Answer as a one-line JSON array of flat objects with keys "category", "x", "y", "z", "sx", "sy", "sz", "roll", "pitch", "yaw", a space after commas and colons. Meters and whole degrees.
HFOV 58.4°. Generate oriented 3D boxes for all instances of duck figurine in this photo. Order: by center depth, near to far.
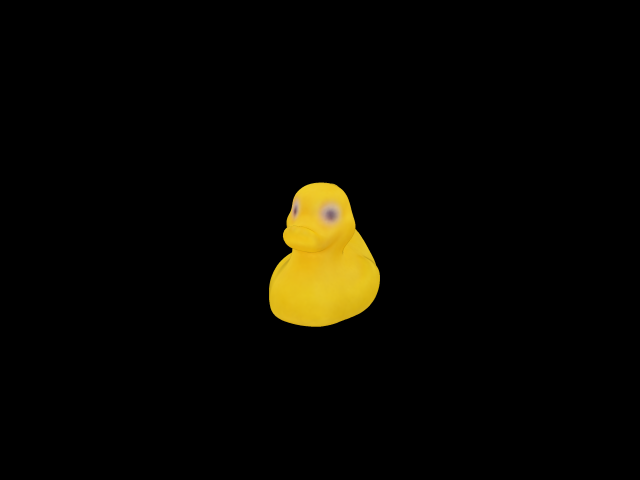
[{"category": "duck figurine", "x": 0.004, "y": 0.001, "z": 0.400, "sx": 0.077, "sy": 0.086, "sz": 0.105, "roll": 8, "pitch": 20, "yaw": 23}]
